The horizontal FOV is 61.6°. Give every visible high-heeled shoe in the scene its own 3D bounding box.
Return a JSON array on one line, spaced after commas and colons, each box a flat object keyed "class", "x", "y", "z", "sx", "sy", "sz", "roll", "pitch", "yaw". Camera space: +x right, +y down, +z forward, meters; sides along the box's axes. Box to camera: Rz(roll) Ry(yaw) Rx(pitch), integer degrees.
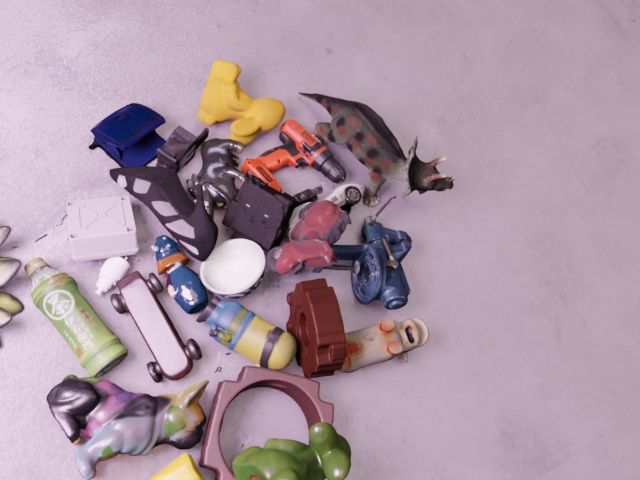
[{"class": "high-heeled shoe", "x": -0.292, "y": -0.053, "z": 0.997, "sx": 0.249, "sy": 0.145, "sz": 0.086, "roll": 15, "pitch": 23, "yaw": 27}]

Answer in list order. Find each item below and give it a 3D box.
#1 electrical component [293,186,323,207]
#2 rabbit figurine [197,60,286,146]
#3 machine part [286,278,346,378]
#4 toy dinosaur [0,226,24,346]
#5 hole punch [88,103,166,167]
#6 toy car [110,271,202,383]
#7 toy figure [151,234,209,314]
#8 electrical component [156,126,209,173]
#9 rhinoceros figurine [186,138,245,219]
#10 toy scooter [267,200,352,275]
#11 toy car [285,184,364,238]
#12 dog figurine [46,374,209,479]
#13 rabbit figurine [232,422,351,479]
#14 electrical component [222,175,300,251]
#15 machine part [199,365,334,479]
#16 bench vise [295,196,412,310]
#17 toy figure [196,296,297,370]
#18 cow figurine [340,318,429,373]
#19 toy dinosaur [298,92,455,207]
[{"class": "electrical component", "x": -0.039, "y": -0.079, "z": 1.105, "sx": 0.094, "sy": 0.063, "sz": 0.021, "roll": -25, "pitch": 77, "yaw": -25}, {"class": "rabbit figurine", "x": -0.159, "y": -0.275, "z": 1.125, "sx": 0.173, "sy": 0.122, "sz": 0.162, "roll": 16, "pitch": 66, "yaw": -12}, {"class": "machine part", "x": -0.010, "y": 0.156, "z": 0.947, "sx": 0.056, "sy": 0.179, "sz": 0.179, "roll": -5, "pitch": 68, "yaw": -20}, {"class": "toy dinosaur", "x": -0.582, "y": 0.055, "z": 0.844, "sx": 0.198, "sy": 0.105, "sz": 0.471, "roll": -5, "pitch": 77, "yaw": -29}, {"class": "hole punch", "x": -0.370, "y": -0.211, "z": 1.044, "sx": 0.116, "sy": 0.092, "sz": 0.142, "roll": 40, "pitch": 64, "yaw": 7}, {"class": "toy car", "x": -0.283, "y": 0.147, "z": 0.925, "sx": 0.089, "sy": 0.053, "sz": 0.202, "roll": -32, "pitch": 78, "yaw": -9}, {"class": "toy figure", "x": -0.258, "y": 0.060, "z": 0.970, "sx": 0.154, "sy": 0.058, "sz": 0.064, "roll": 56, "pitch": 19, "yaw": 16}, {"class": "electrical component", "x": -0.274, "y": -0.188, "z": 1.071, "sx": 0.048, "sy": 0.075, "sz": 0.119, "roll": 33, "pitch": 64, "yaw": -3}, {"class": "rhinoceros figurine", "x": -0.206, "y": -0.120, "z": 1.063, "sx": 0.112, "sy": 0.073, "sz": 0.190, "roll": 9, "pitch": 63, "yaw": -16}, {"class": "toy scooter", "x": -0.002, "y": -0.003, "z": 0.965, "sx": 0.184, "sy": 0.135, "sz": 0.075, "roll": -49, "pitch": 123, "yaw": -28}, {"class": "toy car", "x": 0.008, "y": -0.062, "z": 1.106, "sx": 0.202, "sy": 0.073, "sz": 0.056, "roll": -29, "pitch": 79, "yaw": -27}, {"class": "dog figurine", "x": -0.286, "y": 0.264, "z": 0.843, "sx": 0.219, "sy": 0.108, "sz": 0.191, "roll": -25, "pitch": 73, "yaw": -31}, {"class": "rabbit figurine", "x": -0.021, "y": 0.325, "z": 0.793, "sx": 0.170, "sy": 0.159, "sz": 0.121, "roll": -13, "pitch": 61, "yaw": -40}, {"class": "electrical component", "x": -0.117, "y": -0.041, "z": 1.026, "sx": 0.115, "sy": 0.058, "sz": 0.134, "roll": 29, "pitch": 104, "yaw": 14}, {"class": "machine part", "x": -0.087, "y": 0.323, "z": 0.891, "sx": 0.201, "sy": 0.087, "sz": 0.201, "roll": 16, "pitch": 63, "yaw": -13}, {"class": "bench vise", "x": 0.076, "y": 0.034, "z": 1.064, "sx": 0.240, "sy": 0.129, "sz": 0.223, "roll": 3, "pitch": 62, "yaw": -22}, {"class": "toy figure", "x": -0.127, "y": 0.167, "z": 0.947, "sx": 0.180, "sy": 0.089, "sz": 0.082, "roll": 36, "pitch": 68, "yaw": -3}, {"class": "cow figurine", "x": 0.114, "y": 0.196, "z": 1.010, "sx": 0.195, "sy": 0.127, "sz": 0.085, "roll": -15, "pitch": 70, "yaw": -9}, {"class": "toy dinosaur", "x": 0.102, "y": -0.215, "z": 1.143, "sx": 0.405, "sy": 0.192, "sz": 0.131, "roll": 45, "pitch": 58, "yaw": 4}]
